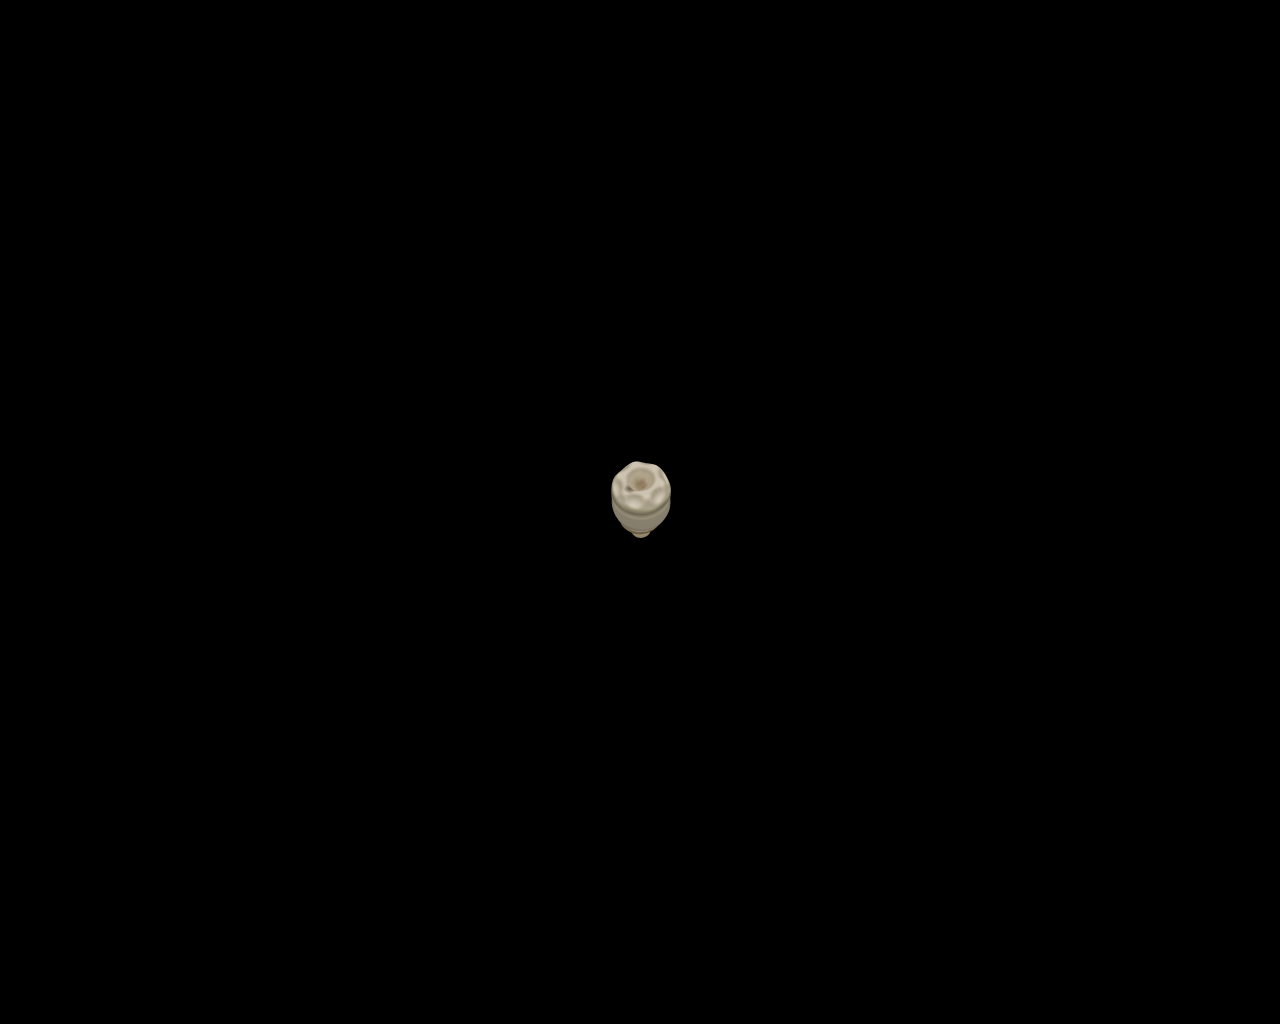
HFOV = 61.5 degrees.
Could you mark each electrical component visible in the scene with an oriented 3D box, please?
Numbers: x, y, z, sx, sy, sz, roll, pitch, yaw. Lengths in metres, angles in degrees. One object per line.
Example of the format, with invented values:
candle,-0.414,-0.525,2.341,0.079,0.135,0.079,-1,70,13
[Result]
electrical component,0.001,-0.003,0.650,0.035,0.035,0.061,0,-34,0
